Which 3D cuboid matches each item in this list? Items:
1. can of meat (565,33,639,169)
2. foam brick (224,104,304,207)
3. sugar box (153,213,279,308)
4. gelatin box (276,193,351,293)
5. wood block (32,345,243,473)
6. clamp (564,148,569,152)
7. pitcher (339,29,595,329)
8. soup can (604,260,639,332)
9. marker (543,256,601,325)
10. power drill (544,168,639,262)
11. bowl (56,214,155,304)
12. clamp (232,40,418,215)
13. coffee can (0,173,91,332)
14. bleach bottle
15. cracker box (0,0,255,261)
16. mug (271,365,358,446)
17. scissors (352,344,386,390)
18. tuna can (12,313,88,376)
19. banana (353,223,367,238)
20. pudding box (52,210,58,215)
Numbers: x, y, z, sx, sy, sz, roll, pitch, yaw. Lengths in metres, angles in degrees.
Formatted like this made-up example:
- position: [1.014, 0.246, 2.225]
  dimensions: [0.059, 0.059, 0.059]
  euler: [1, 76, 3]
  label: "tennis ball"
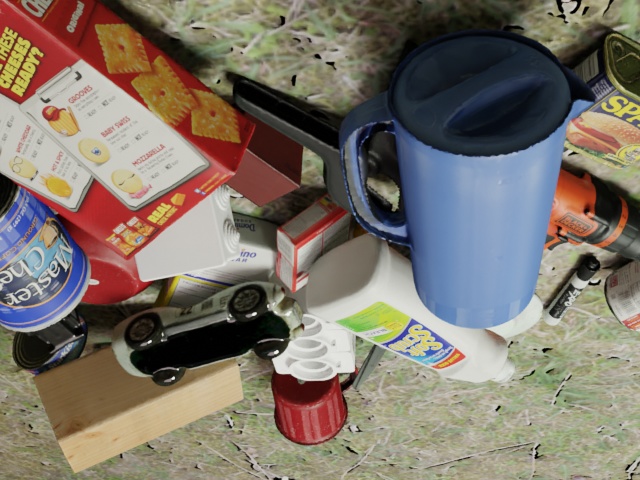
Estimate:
- position: [0.239, -0.107, 0.857]
  dimensions: [0.102, 0.057, 0.084]
  euler: [21, 145, -24]
  label: "can of meat"
- position: [-0.059, -0.074, 0.930]
  dimensions: [0.051, 0.053, 0.078]
  euler: [-23, 138, 34]
  label: "foam brick"
- position: [-0.109, 0.043, 1.099]
  dimensions: [0.093, 0.048, 0.176]
  euler: [14, 134, -17]
  label: "sugar box"
- position: [-0.007, 0.001, 1.027]
  dimensions: [0.073, 0.030, 0.089]
  euler: [-36, 156, -23]
  label: "gelatin box"
- position: [-0.198, 0.165, 1.188]
  dimensions: [0.206, 0.091, 0.090]
  euler: [-23, 149, -14]
  label: "wood block"
- position: [0.122, -0.078, 0.928]
  dimensions: [0.120, 0.039, 0.172]
  euler: [34, 135, -20]
  label: "clamp"
- position: [0.115, -0.036, 0.853]
  dimensions: [0.149, 0.144, 0.243]
  euler: [30, 150, 27]
  label: "pitcher"
- position: [0.344, 0.043, 1.063]
  dimensions: [0.068, 0.068, 0.102]
  euler: [24, 141, -28]
  label: "soup can"
- position: [0.266, 0.054, 1.127]
  dimensions: [0.020, 0.020, 0.121]
  euler: [8, 146, -8]
  label: "marker"
- position: [0.214, 0.006, 1.030]
  dimensions: [0.184, 0.057, 0.188]
  euler: [26, 137, -24]
  label: "power drill"
- position: [-0.226, 0.019, 1.081]
  dimensions: [0.162, 0.055, 0.162]
  euler: [2, 147, 1]
  label: "bowl"
- position: [0.045, -0.078, 0.905]
  dimensions: [0.165, 0.036, 0.209]
  euler: [-13, 133, 29]
  label: "clamp"
- position: [-0.280, 0.003, 0.947]
  dimensions: [0.103, 0.103, 0.140]
  euler: [-7, 143, 14]
  label: "coffee can"
- position: [0.108, 0.082, 1.046]
  dimensions: [0.250, 0.068, 0.103]
  euler: [30, 142, -33]
  label: "bleach bottle"
- position: [-0.185, -0.098, 0.850]
  dimensions: [0.213, 0.072, 0.164]
  euler: [38, 134, -19]
  label: "cracker box"
- position: [-0.004, 0.183, 1.292]
  dimensions: [0.117, 0.093, 0.081]
  euler: [-25, 143, -13]
  label: "mug"
- position: [0.061, 0.098, 1.184]
  dimensions: [0.096, 0.016, 0.202]
  euler: [28, 129, -22]
  label: "scissors"
- position: [-0.303, 0.112, 1.198]
  dimensions: [0.086, 0.086, 0.033]
  euler: [-17, 143, 27]
  label: "tuna can"
- position: [0.097, 0.048, 1.099]
  dimensions: [0.197, 0.037, 0.070]
  euler: [31, 116, -23]
  label: "banana"
- position: [-0.297, -0.050, 0.998]
  dimensions: [0.114, 0.039, 0.090]
  euler: [-20, 139, 27]
  label: "pudding box"
